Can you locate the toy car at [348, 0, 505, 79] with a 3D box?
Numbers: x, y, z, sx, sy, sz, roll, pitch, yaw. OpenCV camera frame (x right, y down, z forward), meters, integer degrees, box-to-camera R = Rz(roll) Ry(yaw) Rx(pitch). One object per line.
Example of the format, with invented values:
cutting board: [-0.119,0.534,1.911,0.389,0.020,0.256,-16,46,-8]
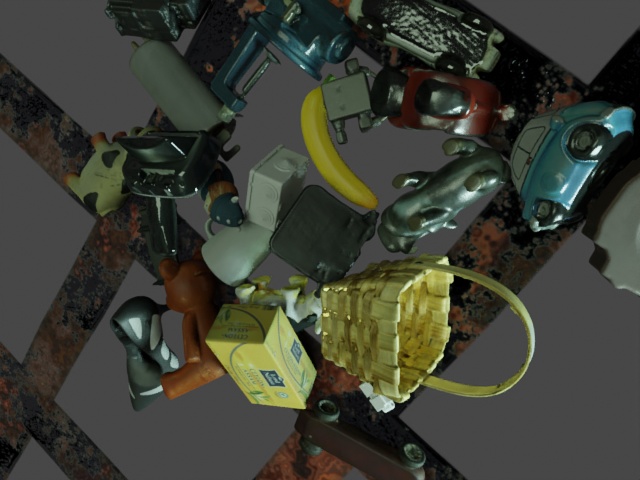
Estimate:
toy car: [0.129,-0.263,0.669,0.202,0.056,0.073,32,103,13]

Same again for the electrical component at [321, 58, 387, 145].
electrical component: [0.046,-0.186,0.717,0.078,0.045,0.102,-19,89,16]

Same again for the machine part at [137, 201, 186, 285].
machine part: [-0.256,0.006,0.884,0.084,0.039,0.138,-7,95,18]

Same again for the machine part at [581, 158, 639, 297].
machine part: [0.390,-0.008,0.592,0.180,0.056,0.179,3,103,14]

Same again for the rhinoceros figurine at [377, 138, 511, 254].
rhinoceros figurine: [0.142,-0.050,0.670,0.190,0.112,0.073,-40,68,34]

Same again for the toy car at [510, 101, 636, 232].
toy car: [0.277,-0.094,0.620,0.103,0.109,0.161,44,126,34]

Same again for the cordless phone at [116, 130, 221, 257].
cordless phone: [-0.206,-0.059,0.751,0.147,0.089,0.184,8,108,33]

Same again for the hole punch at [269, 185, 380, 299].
hole punch: [-0.002,-0.002,0.743,0.116,0.092,0.142,36,81,-6]

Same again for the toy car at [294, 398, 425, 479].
toy car: [0.059,0.305,0.795,0.202,0.053,0.089,25,118,13]

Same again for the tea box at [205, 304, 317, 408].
tea box: [-0.080,0.170,0.777,0.098,0.068,0.169,-3,133,25]

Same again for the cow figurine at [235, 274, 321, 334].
cow figurine: [-0.037,0.104,0.792,0.168,0.068,0.098,-1,104,26]

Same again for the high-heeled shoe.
high-heeled shoe: [-0.302,0.200,0.877,0.086,0.145,0.248,23,105,18]

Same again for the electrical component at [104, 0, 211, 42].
electrical component: [-0.224,-0.347,0.772,0.134,0.058,0.115,11,68,21]

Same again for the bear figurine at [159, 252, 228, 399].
bear figurine: [-0.201,0.126,0.838,0.132,0.120,0.196,-31,85,28]

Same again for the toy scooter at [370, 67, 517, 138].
toy scooter: [0.148,-0.162,0.636,0.135,0.184,0.075,2,106,-20]

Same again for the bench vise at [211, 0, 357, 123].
bench vise: [-0.074,-0.270,0.718,0.224,0.129,0.240,44,106,10]

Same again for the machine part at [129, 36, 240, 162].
machine part: [-0.205,-0.214,0.803,0.079,0.079,0.243,-42,83,23]

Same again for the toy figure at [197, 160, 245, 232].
toy figure: [-0.145,-0.064,0.774,0.058,0.155,0.064,-30,129,1]

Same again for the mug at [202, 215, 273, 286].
mug: [-0.117,-0.003,0.808,0.107,0.080,0.109,-37,74,13]

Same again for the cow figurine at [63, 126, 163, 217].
cow figurine: [-0.312,-0.110,0.861,0.195,0.085,0.127,-39,86,27]
